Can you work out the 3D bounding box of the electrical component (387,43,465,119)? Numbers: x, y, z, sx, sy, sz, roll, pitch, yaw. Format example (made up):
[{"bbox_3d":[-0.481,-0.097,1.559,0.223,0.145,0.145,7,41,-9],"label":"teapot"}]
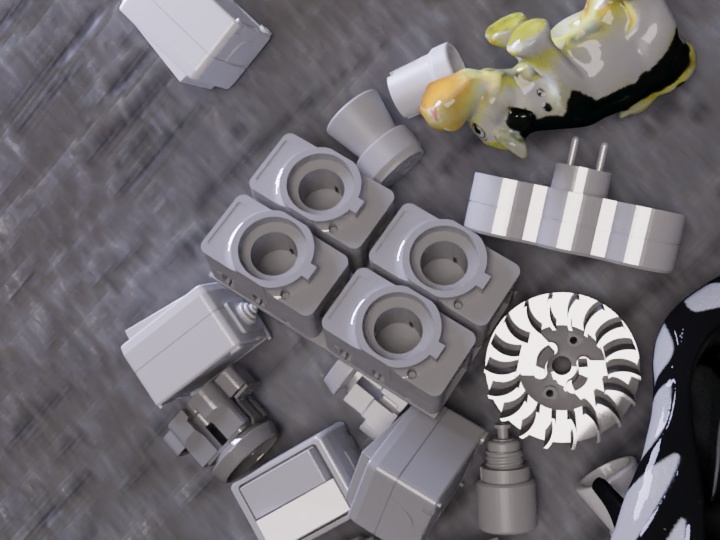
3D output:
[{"bbox_3d":[0.047,-0.127,0.730,0.046,0.040,0.040,-20,87,23],"label":"electrical component"}]

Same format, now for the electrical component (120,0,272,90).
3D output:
[{"bbox_3d":[-0.124,-0.179,0.768,0.096,0.062,0.061,44,104,11],"label":"electrical component"}]

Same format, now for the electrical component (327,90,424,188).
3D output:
[{"bbox_3d":[0.011,-0.089,0.740,0.045,0.045,0.055,-42,81,15],"label":"electrical component"}]

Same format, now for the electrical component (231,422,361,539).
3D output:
[{"bbox_3d":[-0.044,0.159,0.762,0.096,0.061,0.061,-32,83,16],"label":"electrical component"}]

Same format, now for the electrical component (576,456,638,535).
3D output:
[{"bbox_3d":[0.177,0.161,0.704,0.044,0.044,0.065,-31,88,17],"label":"electrical component"}]

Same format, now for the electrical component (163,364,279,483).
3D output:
[{"bbox_3d":[-0.096,0.116,0.778,0.057,0.058,0.078,46,104,13],"label":"electrical component"}]

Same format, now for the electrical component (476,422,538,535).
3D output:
[{"bbox_3d":[0.099,0.142,0.727,0.040,0.040,0.078,-3,92,18],"label":"electrical component"}]

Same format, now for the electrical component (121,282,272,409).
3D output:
[{"bbox_3d":[-0.115,0.045,0.778,0.096,0.062,0.061,-37,82,16],"label":"electrical component"}]

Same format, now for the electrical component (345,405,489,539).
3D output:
[{"bbox_3d":[0.039,0.131,0.721,0.061,0.096,0.061,29,131,14],"label":"electrical component"}]

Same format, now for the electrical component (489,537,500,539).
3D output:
[{"bbox_3d":[0.024,0.265,0.715,0.186,0.105,0.060,-24,121,17],"label":"electrical component"}]

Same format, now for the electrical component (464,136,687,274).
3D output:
[{"bbox_3d":[0.141,-0.049,0.697,0.138,0.052,0.073,13,97,16],"label":"electrical component"}]

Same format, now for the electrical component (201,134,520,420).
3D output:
[{"bbox_3d":[0.000,0.000,0.718,0.186,0.060,0.105,31,73,14],"label":"electrical component"}]

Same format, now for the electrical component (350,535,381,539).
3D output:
[{"bbox_3d":[0.006,0.204,0.763,0.061,0.035,0.035,-29,84,14],"label":"electrical component"}]

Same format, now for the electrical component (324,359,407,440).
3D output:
[{"bbox_3d":[0.009,0.078,0.750,0.055,0.048,0.066,38,103,4],"label":"electrical component"}]
